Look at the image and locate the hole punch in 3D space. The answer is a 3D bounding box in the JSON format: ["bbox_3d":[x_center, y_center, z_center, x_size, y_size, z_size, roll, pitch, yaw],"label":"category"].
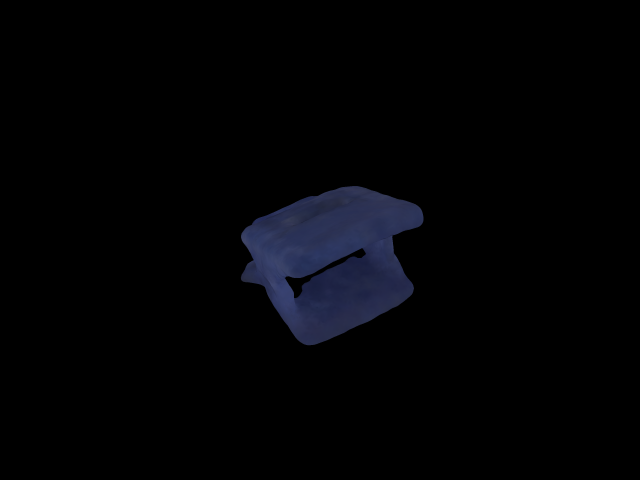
[{"bbox_3d":[0.004,0.001,0.400,0.109,0.091,0.100,-24,50,-22],"label":"hole punch"}]
